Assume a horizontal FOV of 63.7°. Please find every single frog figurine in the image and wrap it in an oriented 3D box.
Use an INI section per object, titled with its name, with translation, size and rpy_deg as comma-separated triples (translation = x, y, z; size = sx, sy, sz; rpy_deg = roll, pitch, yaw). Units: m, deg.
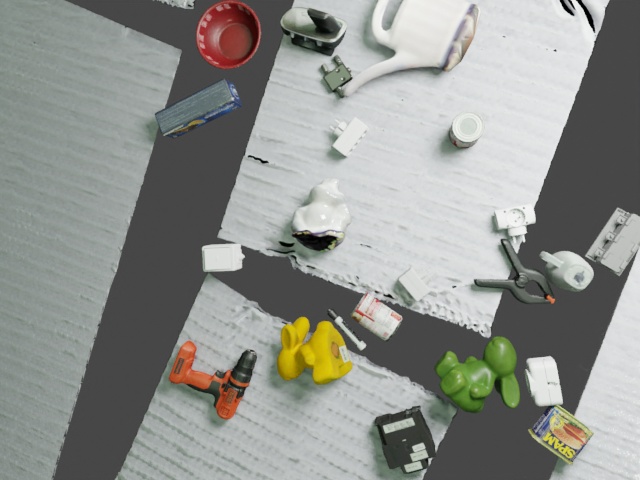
[frog figurine]
translation = 0.004, -0.060, 1.192
size = 0.137, 0.120, 0.163
rpy_deg = -8, 55, 19

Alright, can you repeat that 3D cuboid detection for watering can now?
[watering can]
translation = 0.208, -0.436, 1.129
size = 0.225, 0.104, 0.346
rpy_deg = 27, 95, 9
